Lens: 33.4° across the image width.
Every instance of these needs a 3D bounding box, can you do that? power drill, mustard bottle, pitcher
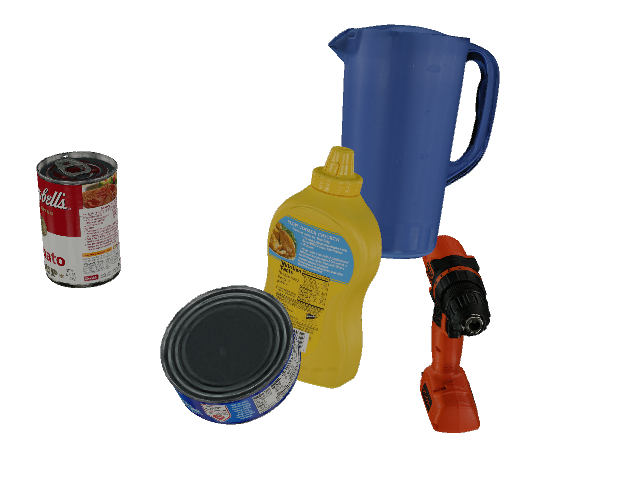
[{"bbox_3d":[0.144,0.108,1.138,0.057,0.188,0.184,-1,24,-2],"label":"power drill"},{"bbox_3d":[0.000,0.017,0.869,0.096,0.192,0.058,21,21,29],"label":"mustard bottle"},{"bbox_3d":[0.093,-0.107,1.149,0.149,0.243,0.144,11,13,31],"label":"pitcher"}]

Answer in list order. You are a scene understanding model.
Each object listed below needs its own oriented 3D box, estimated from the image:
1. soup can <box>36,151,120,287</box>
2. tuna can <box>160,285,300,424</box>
[{"bbox_3d":[-0.209,-0.018,0.929,0.068,0.102,0.068,2,26,-1],"label":"soup can"},{"bbox_3d":[-0.056,0.073,0.681,0.086,0.086,0.034,0,-37,13],"label":"tuna can"}]
